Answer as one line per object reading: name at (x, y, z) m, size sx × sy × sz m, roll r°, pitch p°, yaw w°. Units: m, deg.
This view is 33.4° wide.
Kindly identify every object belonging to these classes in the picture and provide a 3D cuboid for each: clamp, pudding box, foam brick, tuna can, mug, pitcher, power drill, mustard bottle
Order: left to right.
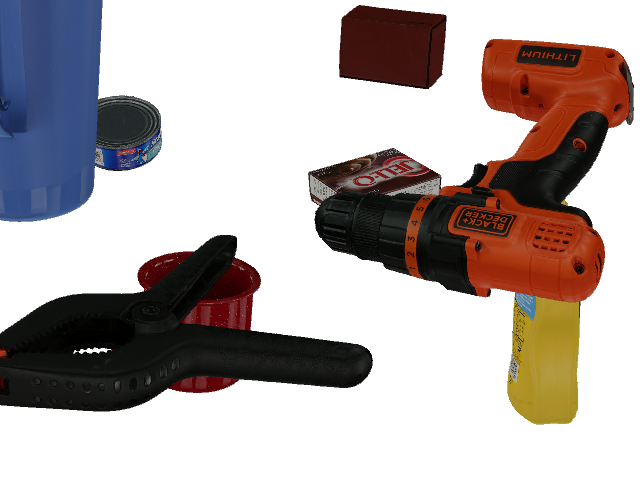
pitcher at (-0.225, -0.136, 0.782) m, size 0.145 × 0.243 × 0.148 m, roll 27°, pitch 34°, yaw 36°
tuna can at (-0.206, -0.110, 1.096) m, size 0.086 × 0.034 × 0.086 m, roll 2°, pitch 44°, yaw -2°
clamp at (-0.097, 0.049, 0.612) m, size 0.209 × 0.036 × 0.165 m, roll -8°, pitch 29°, yaw -27°
mug at (-0.105, 0.065, 0.813) m, size 0.117 × 0.081 × 0.093 m, roll -8°, pitch 26°, yaw -29°
pudding box at (0.057, -0.056, 1.123) m, size 0.113 × 0.039 × 0.090 m, roll -20°, pitch 31°, yaw -24°
foam brick at (0.059, -0.160, 0.878) m, size 0.078 × 0.051 × 0.053 m, roll 11°, pitch 26°, yaw 17°
power drill at (0.108, -0.048, 0.681) m, size 0.185 × 0.187 × 0.057 m, roll 12°, pitch -34°, yaw 28°
mustard bottle at (0.191, 0.051, 0.903) m, size 0.058 × 0.192 × 0.096 m, roll -1°, pitch 17°, yaw 2°
